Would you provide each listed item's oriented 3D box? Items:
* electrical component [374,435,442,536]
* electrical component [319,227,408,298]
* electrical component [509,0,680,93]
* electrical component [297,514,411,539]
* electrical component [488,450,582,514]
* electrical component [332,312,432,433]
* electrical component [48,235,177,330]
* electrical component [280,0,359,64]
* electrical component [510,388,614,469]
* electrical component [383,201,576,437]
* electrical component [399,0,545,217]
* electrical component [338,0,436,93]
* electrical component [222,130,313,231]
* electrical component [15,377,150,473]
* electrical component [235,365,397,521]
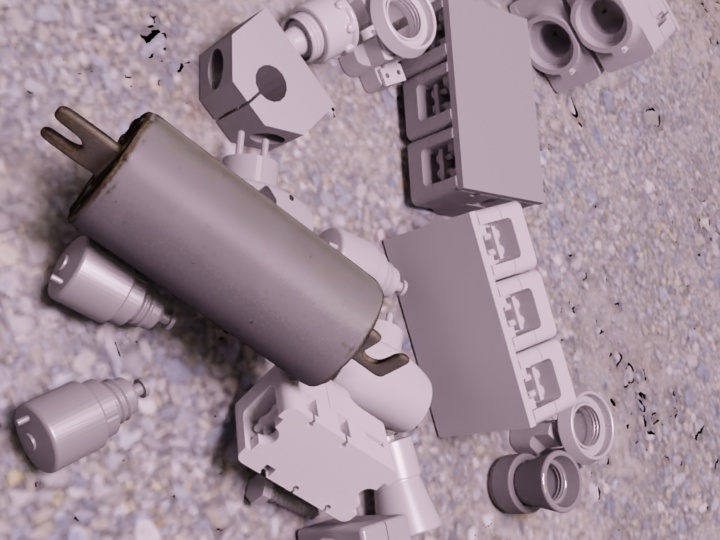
[{"bbox_3d":[0.025,0.143,0.718,0.044,0.044,0.065,-8,80,-42],"label":"electrical component"},{"bbox_3d":[0.000,0.000,0.733,0.078,0.040,0.040,24,65,-35],"label":"electrical component"},{"bbox_3d":[0.170,-0.251,0.900,0.060,0.105,0.186,-44,108,-38],"label":"electrical component"},{"bbox_3d":[-0.015,0.181,0.656,0.077,0.066,0.047,-6,83,-42],"label":"electrical component"},{"bbox_3d":[0.129,0.157,0.794,0.045,0.055,0.045,12,72,-39],"label":"electrical component"},{"bbox_3d":[0.009,0.059,0.723,0.077,0.043,0.079,31,53,-32],"label":"electrical component"},{"bbox_3d":[-0.139,0.012,0.609,0.078,0.040,0.040,33,60,-31],"label":"electrical component"},{"bbox_3d":[-0.035,-0.162,0.742,0.062,0.048,0.048,-34,102,-33],"label":"electrical component"},{"bbox_3d":[0.157,0.121,0.826,0.078,0.057,0.058,44,54,-24],"label":"electrical component"},{"bbox_3d":[0.087,0.035,0.765,0.062,0.089,0.150,-16,89,-42],"label":"electrical component"},{"bbox_3d":[0.082,-0.121,0.820,0.089,0.062,0.150,6,75,-40],"label":"electrical component"},{"bbox_3d":[0.018,-0.175,0.781,0.058,0.057,0.078,-25,96,-42],"label":"electrical component"},{"bbox_3d":[-0.071,-0.048,0.680,0.077,0.043,0.079,15,73,-38],"label":"electrical component"},{"bbox_3d":[-0.149,0.079,0.584,0.078,0.040,0.040,-25,96,-42],"label":"electrical component"},{"bbox_3d":[-0.028,0.102,0.660,0.089,0.050,0.055,37,19,-27],"label":"electrical component"}]
